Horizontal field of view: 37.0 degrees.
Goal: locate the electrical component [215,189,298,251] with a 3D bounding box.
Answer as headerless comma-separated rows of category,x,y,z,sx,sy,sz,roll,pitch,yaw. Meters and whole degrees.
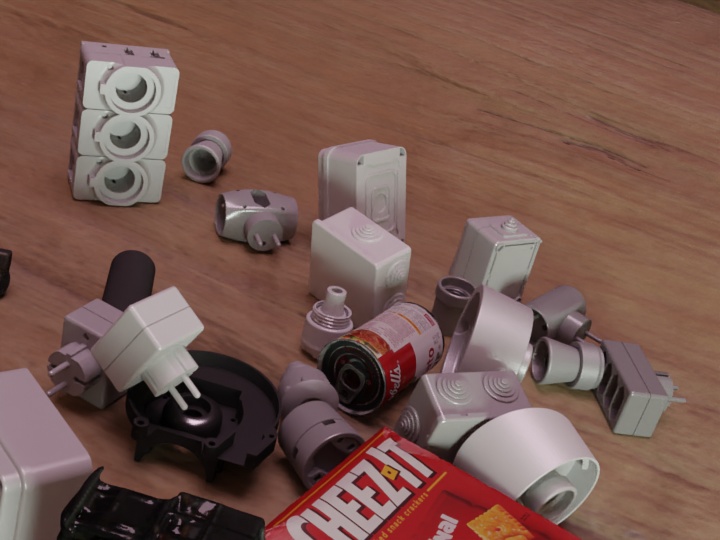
electrical component,-0.101,-0.045,1.091,0.077,0.043,0.079,2,32,-23

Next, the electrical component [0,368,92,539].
electrical component,-0.230,0.126,0.702,0.057,0.078,0.113,-8,37,-40

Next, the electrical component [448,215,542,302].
electrical component,0.136,-0.015,1.097,0.062,0.096,0.061,-6,35,-34

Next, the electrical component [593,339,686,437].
electrical component,0.263,0.110,0.991,0.076,0.047,0.083,8,30,-13

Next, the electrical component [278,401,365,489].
electrical component,-0.030,0.132,0.811,0.055,0.055,0.047,-5,31,-32

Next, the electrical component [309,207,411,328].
electrical component,0.000,0.000,1.007,0.048,0.099,0.100,-28,49,-34

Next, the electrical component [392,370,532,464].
electrical component,0.078,0.122,0.833,0.100,0.099,0.048,0,46,-25

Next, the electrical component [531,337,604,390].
electrical component,0.193,0.087,1.000,0.055,0.045,0.045,8,30,-13

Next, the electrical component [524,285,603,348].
electrical component,0.201,0.055,1.060,0.079,0.044,0.077,33,34,28

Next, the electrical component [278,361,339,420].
electrical component,-0.046,0.097,0.873,0.048,0.048,0.062,5,24,-18

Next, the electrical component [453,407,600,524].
electrical component,0.126,0.153,0.804,0.099,0.099,0.064,-7,42,-34

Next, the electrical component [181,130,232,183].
electrical component,-0.170,-0.128,1.199,0.045,0.045,0.055,16,29,2

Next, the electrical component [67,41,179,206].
electrical component,-0.241,-0.146,1.089,0.089,0.150,0.061,1,31,-24

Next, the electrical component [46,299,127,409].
electrical component,-0.210,0.071,0.817,0.047,0.065,0.077,26,31,18

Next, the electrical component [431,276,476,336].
electrical component,0.089,0.035,1.039,0.040,0.046,0.040,12,30,-7

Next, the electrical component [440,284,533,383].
electrical component,0.114,0.073,0.930,0.060,0.108,0.108,21,29,-2

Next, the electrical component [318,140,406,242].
electrical component,0.001,-0.073,1.112,0.057,0.113,0.078,16,24,41

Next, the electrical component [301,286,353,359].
electrical component,-0.027,0.045,0.950,0.043,0.062,0.043,11,24,-5

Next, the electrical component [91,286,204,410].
electrical component,-0.142,0.064,0.770,0.076,0.066,0.047,53,39,7
